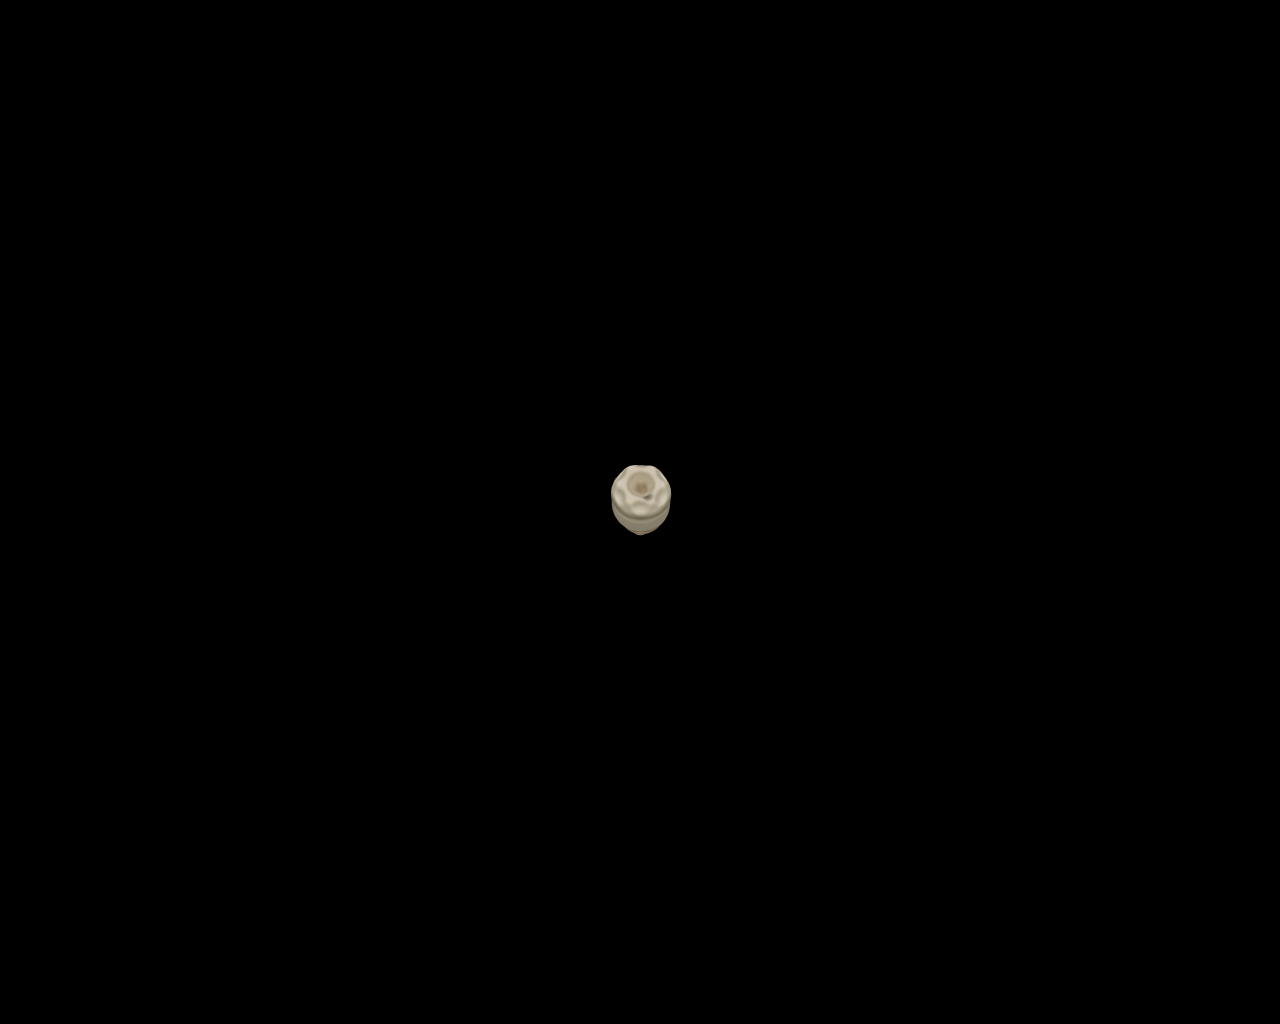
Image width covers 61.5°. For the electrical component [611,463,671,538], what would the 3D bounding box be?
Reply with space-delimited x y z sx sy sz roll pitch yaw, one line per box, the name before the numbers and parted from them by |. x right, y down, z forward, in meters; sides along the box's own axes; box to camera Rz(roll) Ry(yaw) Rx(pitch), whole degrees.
electrical component | 0.001 -0.003 0.650 0.035 0.035 0.061 0 -28 0
